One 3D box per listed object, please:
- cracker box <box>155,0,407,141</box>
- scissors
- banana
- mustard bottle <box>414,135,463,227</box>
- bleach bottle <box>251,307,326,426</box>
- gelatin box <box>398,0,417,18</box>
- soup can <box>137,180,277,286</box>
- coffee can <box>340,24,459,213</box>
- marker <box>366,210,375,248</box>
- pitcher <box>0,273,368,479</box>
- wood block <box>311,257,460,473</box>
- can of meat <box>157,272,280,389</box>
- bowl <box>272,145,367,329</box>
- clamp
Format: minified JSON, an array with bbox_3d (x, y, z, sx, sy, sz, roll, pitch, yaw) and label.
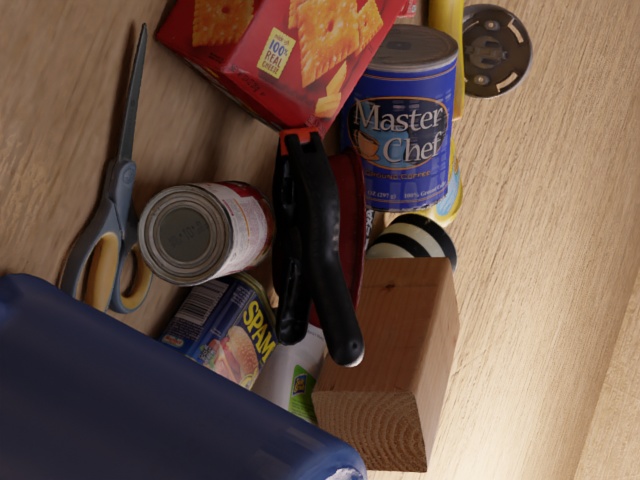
[{"bbox_3d":[0.000,-0.188,0.752,0.214,0.072,0.164,-58,154,-1],"label":"cracker box"},{"bbox_3d":[-0.123,-0.033,0.704,0.096,0.016,0.202,26,81,-67],"label":"scissors"},{"bbox_3d":[0.130,-0.217,1.075,0.069,0.037,0.198,-104,-170,-48],"label":"banana"},{"bbox_3d":[0.115,-0.070,1.127,0.191,0.058,0.096,64,39,-55],"label":"mustard bottle"},{"bbox_3d":[-0.030,0.162,0.919,0.102,0.068,0.251,36,58,-56],"label":"bleach bottle"},{"bbox_3d":[0.066,-0.245,0.956,0.073,0.030,0.089,-21,123,-60],"label":"gelatin box"},{"bbox_3d":[-0.076,-0.006,0.731,0.102,0.068,0.068,-16,119,-76],"label":"soup can"},{"bbox_3d":[0.068,-0.109,0.953,0.102,0.103,0.140,-42,140,-49],"label":"coffee can"},{"bbox_3d":[0.044,-0.021,1.055,0.020,0.020,0.121,-5,109,-64],"label":"marker"},{"bbox_3d":[-0.098,0.123,0.575,0.149,0.243,0.145,18,92,-59],"label":"pitcher"},{"bbox_3d":[0.066,0.107,0.973,0.206,0.091,0.090,-65,148,-55],"label":"wood block"},{"bbox_3d":[-0.078,0.080,0.817,0.083,0.058,0.102,-58,151,-27],"label":"can of meat"},{"bbox_3d":[-0.006,0.001,0.870,0.162,0.055,0.162,-176,-90,-80],"label":"bowl"},{"bbox_3d":[-0.012,0.007,0.776,0.039,0.120,0.171,-4,86,-29],"label":"clamp"}]
